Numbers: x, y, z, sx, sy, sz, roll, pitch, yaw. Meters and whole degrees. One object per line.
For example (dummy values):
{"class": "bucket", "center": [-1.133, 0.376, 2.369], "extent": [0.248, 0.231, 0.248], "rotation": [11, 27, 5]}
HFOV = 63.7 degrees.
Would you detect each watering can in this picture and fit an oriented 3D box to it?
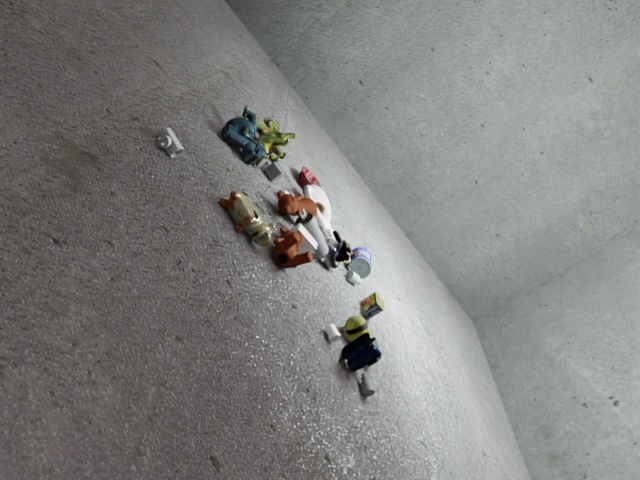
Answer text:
{"class": "watering can", "center": [0.007, -0.115, 2.292], "extent": [0.229, 0.103, 0.341], "rotation": [-100, 163, -55]}

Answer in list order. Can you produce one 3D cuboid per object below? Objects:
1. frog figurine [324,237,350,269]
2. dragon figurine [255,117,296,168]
{"class": "frog figurine", "center": [0.037, 0.041, 2.102], "extent": [0.161, 0.124, 0.135], "rotation": [22, -22, 45]}
{"class": "dragon figurine", "center": [-0.256, -0.444, 2.221], "extent": [0.243, 0.120, 0.417], "rotation": [35, 31, 5]}
